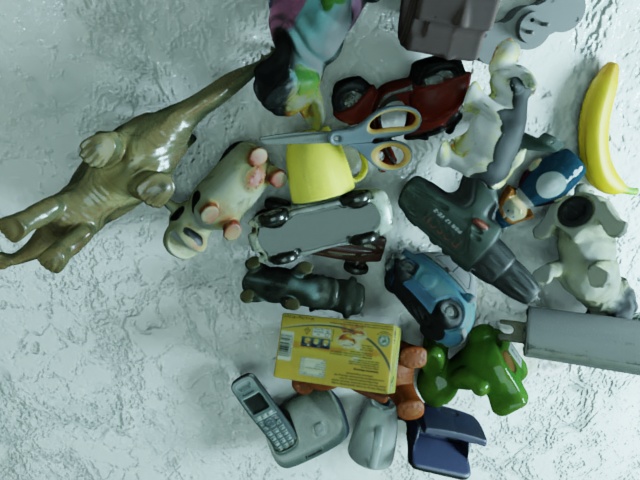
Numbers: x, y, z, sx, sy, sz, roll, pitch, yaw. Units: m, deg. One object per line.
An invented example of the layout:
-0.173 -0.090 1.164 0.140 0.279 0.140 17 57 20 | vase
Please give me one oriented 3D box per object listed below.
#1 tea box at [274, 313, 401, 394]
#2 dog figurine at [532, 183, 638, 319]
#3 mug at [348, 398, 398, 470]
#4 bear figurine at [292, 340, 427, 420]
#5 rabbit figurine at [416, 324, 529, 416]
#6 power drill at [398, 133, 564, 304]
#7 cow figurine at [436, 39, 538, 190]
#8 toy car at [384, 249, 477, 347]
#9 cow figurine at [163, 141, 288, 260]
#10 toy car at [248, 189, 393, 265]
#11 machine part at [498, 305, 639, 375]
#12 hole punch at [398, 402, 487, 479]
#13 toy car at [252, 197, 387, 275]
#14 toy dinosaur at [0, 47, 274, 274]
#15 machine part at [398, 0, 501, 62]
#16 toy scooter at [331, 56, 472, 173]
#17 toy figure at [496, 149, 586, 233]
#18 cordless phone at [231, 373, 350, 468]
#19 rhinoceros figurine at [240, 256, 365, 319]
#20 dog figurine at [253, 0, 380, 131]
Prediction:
0.027 0.163 0.780 0.170 0.068 0.098 6 78 16 | tea box
0.409 0.025 0.795 0.190 0.121 0.172 25 84 -42 | dog figurine
0.094 0.327 0.914 0.081 0.109 0.107 12 102 10 | mug
0.055 0.204 0.845 0.196 0.132 0.120 4 95 -9 | bear figurine
0.221 0.213 0.856 0.170 0.121 0.159 -32 107 29 | rabbit figurine
0.238 -0.054 0.724 0.232 0.086 0.207 34 109 19 | power drill
0.218 -0.150 0.649 0.098 0.068 0.167 29 107 16 | cow figurine
0.175 0.073 0.800 0.103 0.109 0.162 -34 73 -18 | toy car
-0.147 -0.055 0.748 0.195 0.127 0.085 -49 126 2 | cow figurine
0.000 -0.019 0.742 0.202 0.056 0.073 -13 105 3 | toy car
0.383 0.142 0.769 0.243 0.079 0.079 5 115 22 | machine part
0.207 0.316 0.896 0.142 0.116 0.092 10 120 -2 | hole punch
-0.002 -0.002 0.798 0.202 0.053 0.089 13 110 -4 | toy car
-0.235 -0.099 0.678 0.471 0.199 0.105 -33 111 5 | toy dinosaur
0.143 -0.305 0.581 0.087 0.201 0.200 9 114 -1 | machine part
0.113 -0.163 0.714 0.184 0.075 0.135 -12 113 9 | toy scooter
0.297 -0.066 0.764 0.154 0.057 0.064 -39 69 18 | toy figure
-0.050 0.278 0.906 0.147 0.089 0.184 -31 105 14 | cordless phone
-0.028 0.076 0.803 0.190 0.112 0.073 7 75 11 | rhinoceros figurine
-0.003 -0.248 0.653 0.109 0.191 0.219 31 135 20 | dog figurine
